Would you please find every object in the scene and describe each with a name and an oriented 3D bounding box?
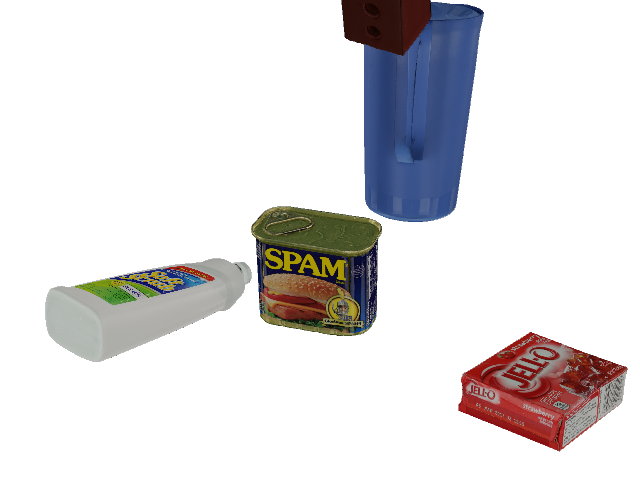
[{"bbox_3d":[-0.182,0.065,1.220,0.103,0.068,0.250,22,26,36],"label":"bleach bottle"},{"bbox_3d":[-0.003,0.026,0.866,0.102,0.084,0.057,9,31,17],"label":"can of meat"},{"bbox_3d":[0.107,-0.146,1.208,0.149,0.243,0.145,-12,25,-31],"label":"pitcher"},{"bbox_3d":[0.049,-0.187,0.795,0.053,0.051,0.078,20,-32,21],"label":"foam brick"},{"bbox_3d":[0.143,0.094,0.684,0.073,0.030,0.089,19,26,37],"label":"gelatin box"}]
